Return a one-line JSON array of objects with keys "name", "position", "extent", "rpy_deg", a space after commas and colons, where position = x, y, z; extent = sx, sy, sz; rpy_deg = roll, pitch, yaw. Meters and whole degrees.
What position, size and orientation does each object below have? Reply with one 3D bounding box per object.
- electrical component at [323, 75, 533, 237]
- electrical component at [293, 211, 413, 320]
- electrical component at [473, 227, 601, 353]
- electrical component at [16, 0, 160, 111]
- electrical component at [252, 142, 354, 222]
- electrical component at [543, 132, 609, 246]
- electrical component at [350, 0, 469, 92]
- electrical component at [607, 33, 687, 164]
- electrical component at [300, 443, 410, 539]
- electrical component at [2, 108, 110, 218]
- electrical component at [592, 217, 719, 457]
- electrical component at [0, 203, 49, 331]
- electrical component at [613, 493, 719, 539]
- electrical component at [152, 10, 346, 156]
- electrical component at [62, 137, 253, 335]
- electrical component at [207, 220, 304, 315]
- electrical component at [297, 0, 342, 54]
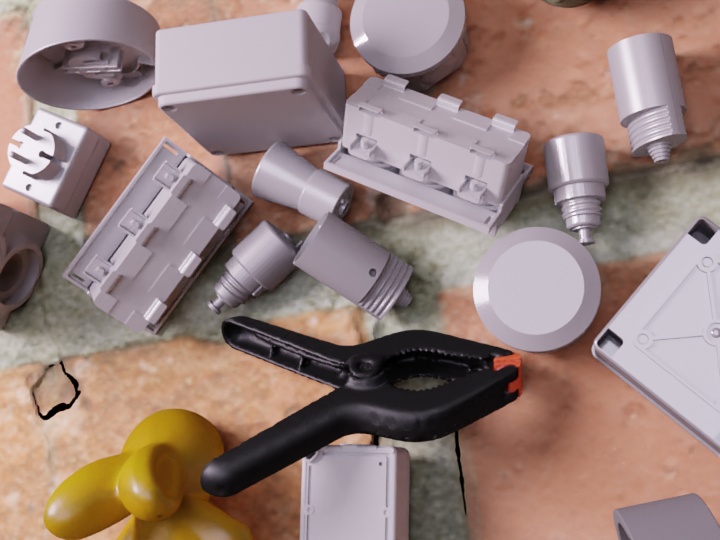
[{"name": "electrical component", "position": [0.048, -0.080, 0.723], "extent": [0.121, 0.063, 0.078], "rpy_deg": [23, 45, 17]}, {"name": "electrical component", "position": [0.000, 0.000, 0.732], "extent": [0.081, 0.043, 0.043], "rpy_deg": [33, 89, -9]}, {"name": "electrical component", "position": [0.116, 0.015, 0.701], "extent": [0.080, 0.051, 0.080], "rpy_deg": [-3, 79, 13]}, {"name": "electrical component", "position": [-0.196, -0.159, 0.789], "extent": [0.099, 0.099, 0.064], "rpy_deg": [1, 73, 14]}, {"name": "electrical component", "position": [-0.038, -0.057, 0.759], "extent": [0.065, 0.044, 0.044], "rpy_deg": [28, 87, 12]}, {"name": "electrical component", "position": [0.145, -0.055, 0.713], "extent": [0.040, 0.040, 0.078], "rpy_deg": [-7, 78, 12]}, {"name": "electrical component", "position": [0.037, -0.168, 0.756], "extent": [0.080, 0.051, 0.080], "rpy_deg": [-3, 79, 13]}, {"name": "electrical component", "position": [0.192, -0.110, 0.710], "extent": [0.043, 0.043, 0.081], "rpy_deg": [-10, 77, 12]}, {"name": "electrical component", "position": [-0.002, 0.162, 0.697], "extent": [0.062, 0.061, 0.096], "rpy_deg": [-1, 79, 13]}, {"name": "electrical component", "position": [-0.233, -0.083, 0.792], "extent": [0.047, 0.077, 0.065], "rpy_deg": [23, 86, 17]}, {"name": "electrical component", "position": [0.219, 0.042, 0.668], "extent": [0.109, 0.056, 0.108], "rpy_deg": [40, 91, 16]}, {"name": "electrical component", "position": [-0.292, -0.015, 0.755], "extent": [0.062, 0.150, 0.089], "rpy_deg": [22, 85, 18]}, {"name": "electrical component", "position": [0.195, 0.182, 0.623], "extent": [0.060, 0.108, 0.108], "rpy_deg": [-19, 76, 3]}, {"name": "electrical component", "position": [-0.073, -0.127, 0.745], "extent": [0.109, 0.109, 0.056], "rpy_deg": [-5, 76, 13]}, {"name": "electrical component", "position": [-0.140, -0.020, 0.758], "extent": [0.079, 0.063, 0.121], "rpy_deg": [37, 90, -23]}, {"name": "electrical component", "position": [-0.076, 0.000, 0.757], "extent": [0.078, 0.040, 0.040], "rpy_deg": [-44, 73, 2]}, {"name": "electrical component", "position": [-0.030, -0.189, 0.785], "extent": [0.035, 0.035, 0.061], "rpy_deg": [4, 79, 15]}]
